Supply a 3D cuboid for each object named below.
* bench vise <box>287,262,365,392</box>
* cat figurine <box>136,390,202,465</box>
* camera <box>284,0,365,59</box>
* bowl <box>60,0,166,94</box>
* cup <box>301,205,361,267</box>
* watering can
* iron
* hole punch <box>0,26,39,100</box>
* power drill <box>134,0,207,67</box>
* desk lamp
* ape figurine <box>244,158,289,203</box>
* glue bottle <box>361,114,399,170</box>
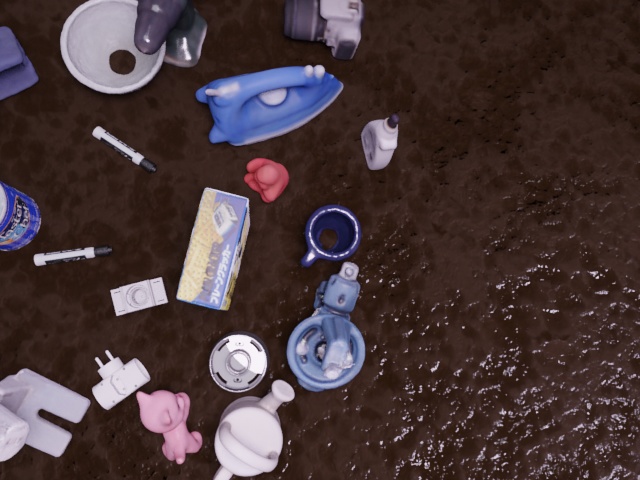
[{"bbox_3d":[0.011,0.135,0.876,0.121,0.219,0.207,0,83,-7],"label":"bench vise"},{"bbox_3d":[-0.232,0.283,0.879,0.067,0.117,0.128,-21,86,-9],"label":"cat figurine"},{"bbox_3d":[0.006,-0.405,1.003,0.137,0.100,0.143,2,83,-6],"label":"camera"},{"bbox_3d":[-0.339,-0.317,0.964,0.167,0.074,0.167,1,83,-7],"label":"bowl"},{"bbox_3d":[0.009,0.003,0.955,0.092,0.095,0.118,42,80,0],"label":"cup"},{"bbox_3d":[-0.104,0.290,0.855,0.101,0.194,0.173,14,81,-5],"label":"watering can"},{"bbox_3d":[-0.074,-0.250,0.954,0.258,0.141,0.119,-18,85,-9],"label":"iron"},{"bbox_3d":[-0.536,-0.292,0.928,0.109,0.091,0.101,-30,87,-9],"label":"hole punch"},{"bbox_3d":[-0.234,-0.364,0.915,0.075,0.208,0.230,12,82,-5],"label":"power drill"},{"bbox_3d":[-0.463,0.238,0.808,0.203,0.213,0.118,26,81,-3],"label":"desk lamp"},{"bbox_3d":[-0.088,-0.105,0.959,0.076,0.092,0.078,-9,84,-8],"label":"ape figurine"},{"bbox_3d":[0.105,-0.173,0.950,0.037,0.173,0.078,-10,84,-8],"label":"glue bottle"}]
